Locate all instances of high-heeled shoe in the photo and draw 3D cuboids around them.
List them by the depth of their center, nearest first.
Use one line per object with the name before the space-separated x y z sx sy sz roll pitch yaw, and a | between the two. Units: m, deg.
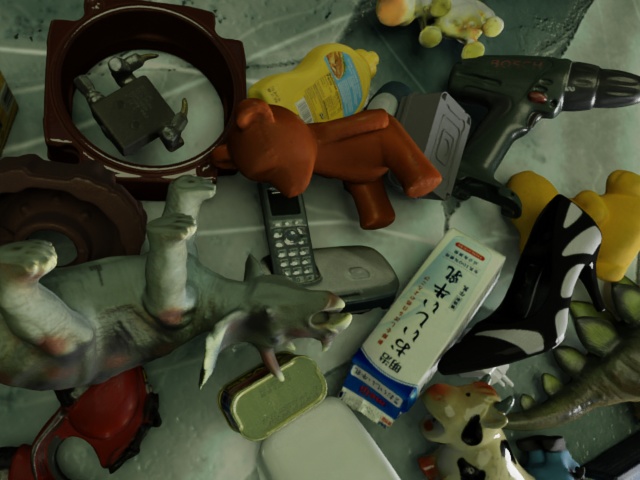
high-heeled shoe | 0.216 0.044 0.588 0.249 0.086 0.145 -18 83 -20

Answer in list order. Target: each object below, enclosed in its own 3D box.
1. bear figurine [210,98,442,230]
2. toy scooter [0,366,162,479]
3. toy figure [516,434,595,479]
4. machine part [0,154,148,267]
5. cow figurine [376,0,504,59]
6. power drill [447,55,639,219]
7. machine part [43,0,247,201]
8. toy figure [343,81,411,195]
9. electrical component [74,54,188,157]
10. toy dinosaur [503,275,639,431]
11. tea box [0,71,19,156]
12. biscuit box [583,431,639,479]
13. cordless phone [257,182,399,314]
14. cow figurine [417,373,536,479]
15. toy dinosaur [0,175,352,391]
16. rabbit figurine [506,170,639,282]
bear figurine | 0.003 -0.075 0.536 0.196 0.120 0.132 -12 71 -38
toy scooter | -0.213 0.196 0.503 0.135 0.075 0.184 41 74 -6
toy figure | 0.284 0.322 0.630 0.089 0.082 0.180 -2 77 -16
machine part | -0.248 0.006 0.500 0.179 0.056 0.179 -6 116 -12
cow figurine | 0.151 -0.305 0.714 0.167 0.068 0.098 12 44 -17
power drill | 0.253 -0.136 0.667 0.232 0.086 0.207 22 88 25
machine part | -0.181 -0.147 0.575 0.201 0.087 0.201 1 79 -19
toy figure | 0.066 -0.127 0.663 0.057 0.064 0.154 44 64 -36
electrical component | -0.171 -0.126 0.505 0.078 0.045 0.102 -31 90 -22
toy dinosaur | 0.413 0.151 0.697 0.471 0.105 0.198 -29 81 -16
tea box | -0.352 -0.080 0.502 0.068 0.098 0.169 16 73 -15
biscuit box | 0.435 0.284 0.693 0.203 0.063 0.059 -18 86 -19
cordless phone | 0.000 -0.002 0.607 0.147 0.088 0.184 -6 75 -18
cow figurine | 0.175 0.236 0.583 0.127 0.085 0.194 -37 101 0
toy dinosaur | -0.183 0.062 0.440 0.405 0.131 0.192 -9 119 -20
rabbit figurine | 0.320 -0.022 0.708 0.173 0.122 0.162 25 82 3
